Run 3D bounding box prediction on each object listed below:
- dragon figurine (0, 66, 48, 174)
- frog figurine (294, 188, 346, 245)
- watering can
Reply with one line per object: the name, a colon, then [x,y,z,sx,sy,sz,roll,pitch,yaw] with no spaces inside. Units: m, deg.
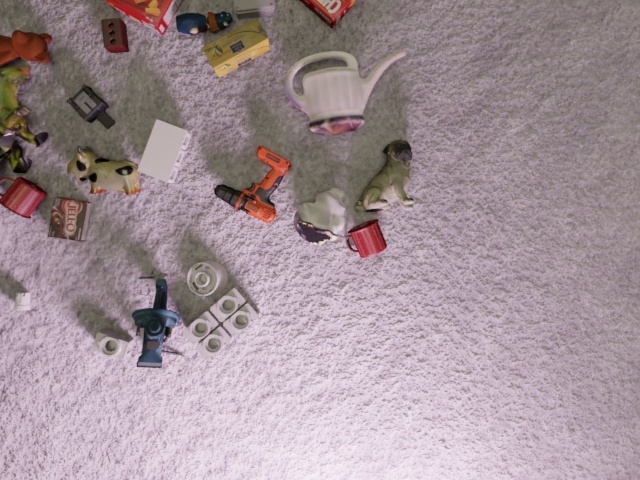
dragon figurine: [-0.896,-0.295,1.398,0.244,0.121,0.411,32,87,15]
frog figurine: [0.004,-0.072,1.421,0.137,0.120,0.163,14,55,6]
watering can: [0.078,-0.408,1.406,0.348,0.104,0.224,-8,92,-1]
